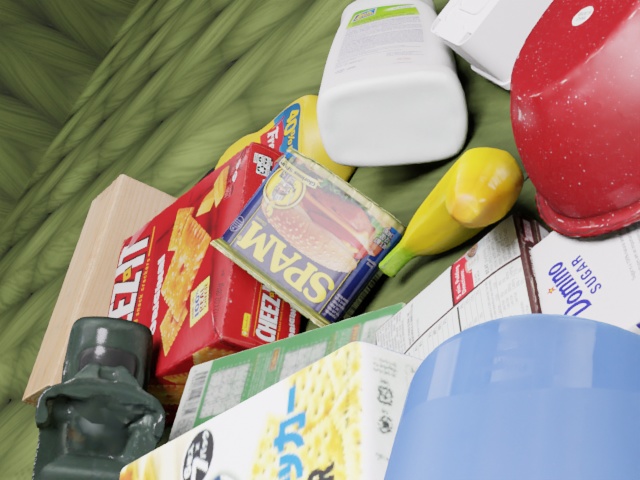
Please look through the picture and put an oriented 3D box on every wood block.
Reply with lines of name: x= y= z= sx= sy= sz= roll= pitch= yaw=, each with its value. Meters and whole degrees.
wood block: x=-0.185 y=0.059 z=0.972 sx=0.090 sy=0.090 sz=0.206 roll=-29 pitch=42 yaw=55

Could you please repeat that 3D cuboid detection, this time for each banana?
banana: x=0.077 y=-0.017 z=0.568 sx=0.069 sy=0.037 sz=0.198 roll=-55 pitch=-2 yaw=-12

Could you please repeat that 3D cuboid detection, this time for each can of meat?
can of meat: x=-0.004 y=0.001 z=0.692 sx=0.084 sy=0.102 sz=0.057 roll=-53 pitch=-14 yaw=-2

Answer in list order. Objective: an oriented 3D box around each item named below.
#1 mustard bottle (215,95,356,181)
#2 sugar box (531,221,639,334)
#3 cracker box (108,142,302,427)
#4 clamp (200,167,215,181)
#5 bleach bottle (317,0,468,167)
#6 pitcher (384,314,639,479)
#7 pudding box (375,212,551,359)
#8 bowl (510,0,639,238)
mustard bottle: x=-0.019 y=-0.065 z=0.877 sx=0.192 sy=0.058 sz=0.096 roll=-28 pitch=51 yaw=49
sugar box: x=0.163 y=-0.013 z=0.418 sx=0.176 sy=0.048 sz=0.093 roll=-47 pitch=21 yaw=30
cracker box: x=-0.094 y=0.042 z=0.828 sx=0.214 sy=0.072 sz=0.164 roll=-30 pitch=44 yaw=47
clamp: x=-0.092 y=-0.045 z=1.042 sx=0.120 sy=0.039 sz=0.172 roll=-56 pitch=24 yaw=-3
bleach bottle: x=0.059 y=-0.140 z=0.802 sx=0.103 sy=0.068 sz=0.250 roll=-5 pitch=30 yaw=11
pitcher: x=0.071 y=0.139 z=0.298 sx=0.242 sy=0.149 sz=0.145 roll=-72 pitch=10 yaw=-46
pudding box: x=0.075 y=0.052 z=0.525 sx=0.114 sy=0.039 sz=0.090 roll=-46 pitch=23 yaw=29
bowl: x=0.133 y=-0.082 z=0.457 sx=0.162 sy=0.055 sz=0.162 roll=-49 pitch=16 yaw=19
